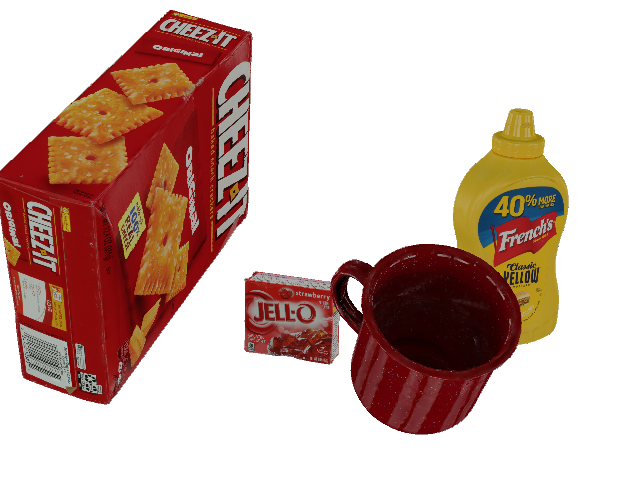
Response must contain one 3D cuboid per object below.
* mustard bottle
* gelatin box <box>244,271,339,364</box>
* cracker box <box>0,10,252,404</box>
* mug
[{"bbox_3d":[0.153,-0.011,0.863,0.096,0.192,0.058,-5,21,-20],"label":"mustard bottle"},{"bbox_3d":[-0.027,0.072,0.998,0.089,0.073,0.030,7,17,17],"label":"gelatin box"},{"bbox_3d":[-0.114,-0.026,0.689,0.072,0.164,0.213,17,41,14],"label":"cracker box"},{"bbox_3d":[0.054,0.056,0.638,0.117,0.081,0.093,33,54,16],"label":"mug"}]
